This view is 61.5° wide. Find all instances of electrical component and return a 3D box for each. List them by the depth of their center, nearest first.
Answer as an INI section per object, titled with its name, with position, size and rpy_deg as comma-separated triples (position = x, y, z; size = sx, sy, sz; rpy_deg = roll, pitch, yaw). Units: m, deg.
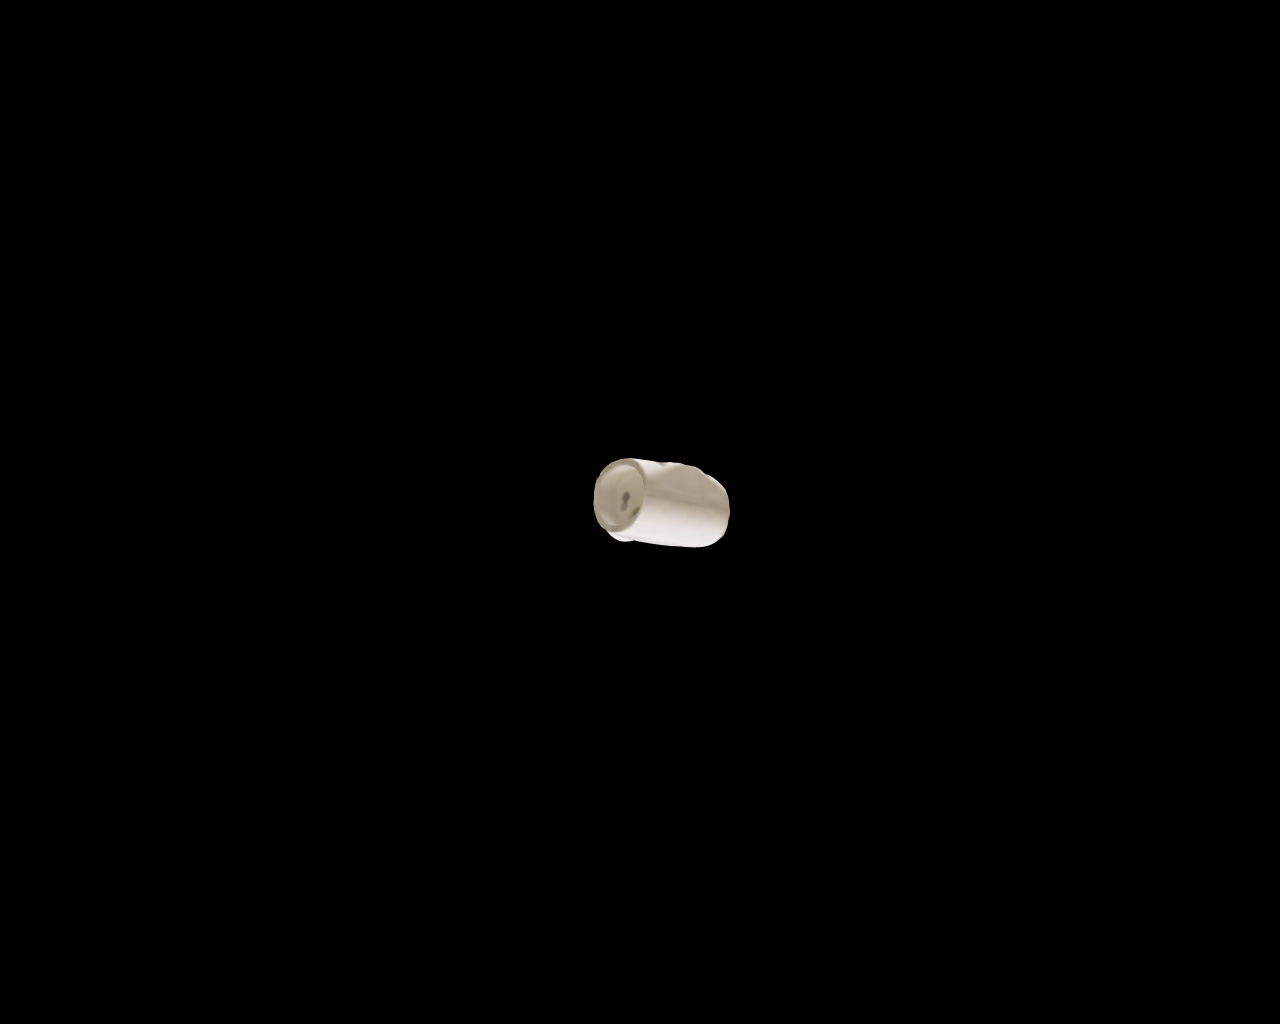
[electrical component]
position = 0.001, -0.003, 0.650
size = 0.079, 0.044, 0.077
rpy_deg = -10, -14, 42
